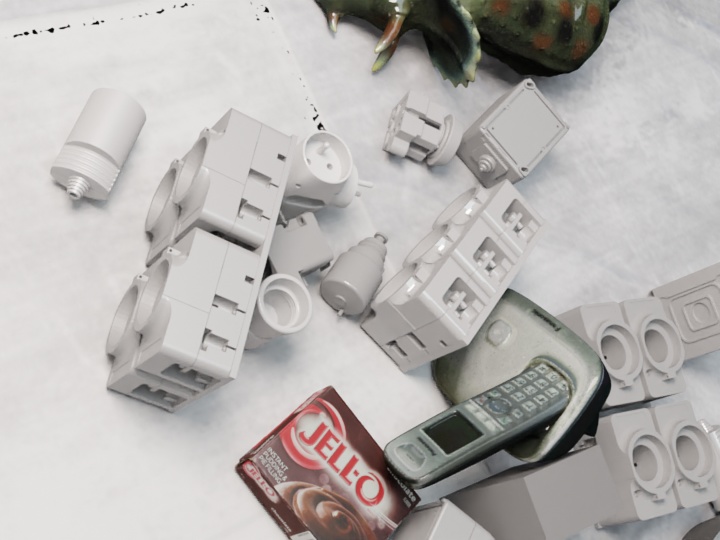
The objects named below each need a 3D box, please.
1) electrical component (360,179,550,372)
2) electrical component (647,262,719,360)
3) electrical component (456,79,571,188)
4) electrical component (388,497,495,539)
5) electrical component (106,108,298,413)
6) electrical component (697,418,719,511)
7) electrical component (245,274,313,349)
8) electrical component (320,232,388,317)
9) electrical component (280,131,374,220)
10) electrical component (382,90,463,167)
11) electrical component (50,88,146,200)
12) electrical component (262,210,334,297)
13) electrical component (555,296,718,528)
[{"bbox_3d":[0.075,0.001,0.871,0.061,0.089,0.150,46,54,-10],"label":"electrical component"},{"bbox_3d":[0.339,0.034,1.015,0.057,0.113,0.078,-14,80,-33],"label":"electrical component"},{"bbox_3d":[0.131,-0.115,0.976,0.061,0.061,0.096,48,61,-7],"label":"electrical component"},{"bbox_3d":[0.049,0.225,0.784,0.061,0.062,0.096,41,55,-13],"label":"electrical component"},{"bbox_3d":[-0.113,-0.008,0.743,0.060,0.105,0.186,25,60,-23],"label":"electrical component"},{"bbox_3d":[0.333,0.177,0.999,0.043,0.043,0.081,-20,83,-37],"label":"electrical component"},{"bbox_3d":[-0.069,0.033,0.780,0.044,0.065,0.044,13,64,-29],"label":"electrical component"},{"bbox_3d":[0.000,0.000,0.854,0.040,0.040,0.078,42,54,-12],"label":"electrical component"},{"bbox_3d":[-0.028,-0.070,0.839,0.079,0.077,0.043,10,66,-30],"label":"electrical component"},{"bbox_3d":[0.056,-0.120,0.935,0.055,0.048,0.066,22,61,-16],"label":"electrical component"},{"bbox_3d":[-0.187,-0.085,0.763,0.043,0.043,0.081,31,58,-20],"label":"electrical component"},{"bbox_3d":[-0.058,-0.012,0.820,0.064,0.042,0.081,-24,86,-39],"label":"electrical component"},{"bbox_3d":[0.241,0.122,0.950,0.105,0.060,0.186,-4,74,-34],"label":"electrical component"}]
